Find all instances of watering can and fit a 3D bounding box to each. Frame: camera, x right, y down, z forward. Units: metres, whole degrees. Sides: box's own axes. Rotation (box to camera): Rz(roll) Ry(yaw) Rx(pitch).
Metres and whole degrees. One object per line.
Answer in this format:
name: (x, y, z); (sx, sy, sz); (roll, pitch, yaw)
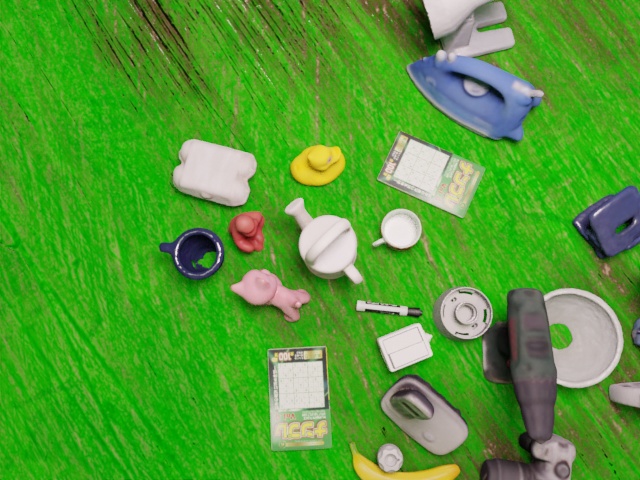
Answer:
watering can: (0.007, 0.005, 0.981); (0.172, 0.194, 0.101); (26, 83, 6)

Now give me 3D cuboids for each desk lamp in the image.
desk lamp: (0.265, -0.420, 1.029); (0.203, 0.213, 0.118); (-14, 81, 0)

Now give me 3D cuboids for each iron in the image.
iron: (0.279, -0.288, 1.044); (0.258, 0.141, 0.119); (27, 83, 6)

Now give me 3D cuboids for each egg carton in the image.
egg carton: (-0.197, -0.125, 1.072); (0.150, 0.069, 0.107); (14, 82, 4)

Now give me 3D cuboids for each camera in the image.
camera: (0.346, 0.395, 0.956); (0.136, 0.101, 0.143); (9, 82, 4)

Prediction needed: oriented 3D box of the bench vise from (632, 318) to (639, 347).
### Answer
bench vise: (0.608, 0.108, 0.931); (0.121, 0.220, 0.207); (-6, 81, 1)

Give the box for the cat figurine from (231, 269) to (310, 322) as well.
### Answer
cat figurine: (-0.086, 0.093, 1.009); (0.127, 0.118, 0.067); (24, 83, 6)

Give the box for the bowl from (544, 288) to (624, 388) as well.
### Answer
bowl: (0.430, 0.171, 1.001); (0.167, 0.075, 0.167); (0, 81, 2)

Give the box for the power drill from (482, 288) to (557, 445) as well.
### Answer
power drill: (0.326, 0.196, 0.933); (0.075, 0.208, 0.230); (-1, 81, 2)

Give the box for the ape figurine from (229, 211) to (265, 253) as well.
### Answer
ape figurine: (-0.133, -0.021, 1.042); (0.076, 0.092, 0.078); (37, 84, 7)

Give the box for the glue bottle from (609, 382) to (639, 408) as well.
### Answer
glue bottle: (0.545, 0.258, 0.934); (0.078, 0.173, 0.037); (-4, 81, 2)

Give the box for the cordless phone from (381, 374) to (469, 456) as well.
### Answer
cordless phone: (0.177, 0.292, 0.935); (0.147, 0.185, 0.094); (37, 84, 7)

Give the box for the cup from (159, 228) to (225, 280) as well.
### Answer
cup: (-0.224, 0.028, 1.036); (0.117, 0.095, 0.092); (9, 82, 4)

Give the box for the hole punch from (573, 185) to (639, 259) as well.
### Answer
hole punch: (0.531, -0.031, 1.021); (0.108, 0.091, 0.101); (-35, 81, -3)

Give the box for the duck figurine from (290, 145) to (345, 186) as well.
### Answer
duck figurine: (-0.005, -0.146, 1.060); (0.104, 0.086, 0.077); (-16, 81, 0)
